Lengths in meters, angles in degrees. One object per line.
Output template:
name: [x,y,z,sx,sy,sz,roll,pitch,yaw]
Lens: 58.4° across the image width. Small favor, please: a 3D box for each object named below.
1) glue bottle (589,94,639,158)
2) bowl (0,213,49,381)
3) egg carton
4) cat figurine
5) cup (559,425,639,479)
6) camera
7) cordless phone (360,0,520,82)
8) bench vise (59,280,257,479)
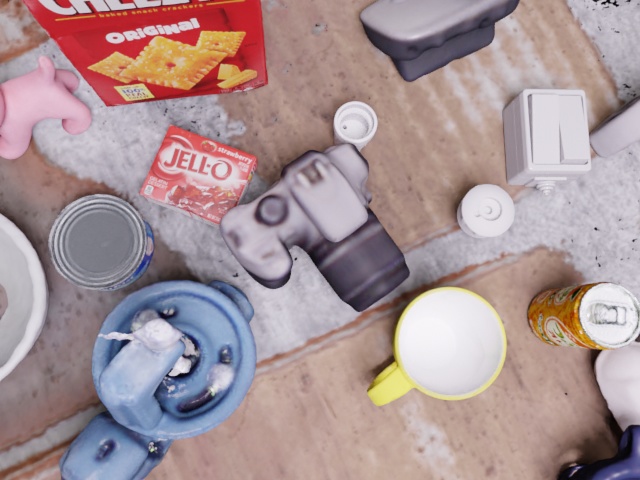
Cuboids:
glue bottle: [0.310,-0.125,0.502,0.078,0.173,0.037,-37,85,-8]
bowl: [-0.306,0.053,0.487,0.167,0.074,0.167,1,81,-3]
egg carton: [0.317,0.150,0.512,0.107,0.069,0.150,-28,84,-7]
cat figurine: [-0.279,-0.121,0.494,0.128,0.117,0.067,-27,83,-7]
cup: [0.245,0.211,0.485,0.091,0.095,0.118,12,81,-1]
camera: [0.005,0.002,0.500,0.143,0.101,0.137,-36,85,-8]
cordless phone: [0.118,-0.232,0.501,0.147,0.185,0.094,-31,84,-7]
bench vise: [-0.120,0.121,0.414,0.121,0.219,0.207,18,81,0]
